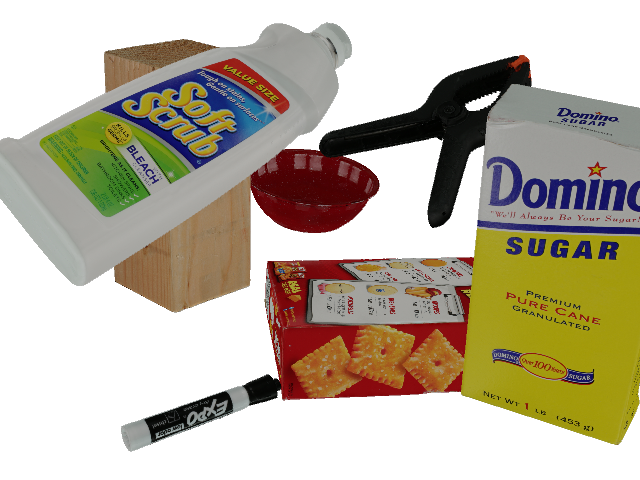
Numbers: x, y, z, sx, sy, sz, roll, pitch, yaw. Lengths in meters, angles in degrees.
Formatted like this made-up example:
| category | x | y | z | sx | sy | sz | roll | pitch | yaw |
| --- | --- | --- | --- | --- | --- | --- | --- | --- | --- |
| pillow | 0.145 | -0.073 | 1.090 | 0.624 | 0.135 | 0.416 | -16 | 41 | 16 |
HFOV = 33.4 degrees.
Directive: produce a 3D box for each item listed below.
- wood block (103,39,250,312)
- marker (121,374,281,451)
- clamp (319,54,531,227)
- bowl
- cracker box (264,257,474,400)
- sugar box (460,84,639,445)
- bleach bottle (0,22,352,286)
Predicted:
| category | x | y | z | sx | sy | sz | roll | pitch | yaw |
| --- | --- | --- | --- | --- | --- | --- | --- | --- | --- |
| wood block | -0.120 | -0.058 | 0.908 | 0.091 | 0.206 | 0.090 | 22 | 30 | 40 |
| marker | -0.083 | 0.121 | 0.763 | 0.120 | 0.020 | 0.020 | -17 | 7 | -26 |
| clamp | 0.124 | -0.100 | 0.986 | 0.209 | 0.036 | 0.165 | -32 | 48 | -13 |
| bowl | -0.014 | -0.053 | 1.255 | 0.162 | 0.055 | 0.162 | 6 | 26 | -3 |
| cracker box | 0.065 | 0.072 | 0.911 | 0.213 | 0.072 | 0.164 | -1 | 17 | -7 |
| sugar box | 0.126 | 0.015 | 0.546 | 0.093 | 0.176 | 0.048 | 15 | 38 | 23 |
| bleach bottle | -0.083 | -0.079 | 0.698 | 0.250 | 0.102 | 0.068 | -37 | -8 | -25 |
